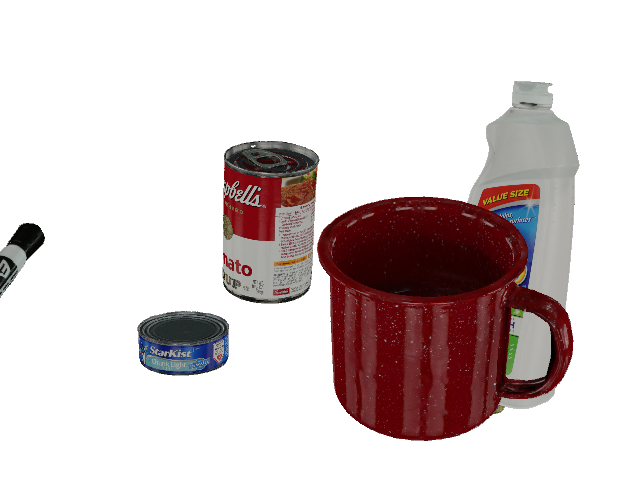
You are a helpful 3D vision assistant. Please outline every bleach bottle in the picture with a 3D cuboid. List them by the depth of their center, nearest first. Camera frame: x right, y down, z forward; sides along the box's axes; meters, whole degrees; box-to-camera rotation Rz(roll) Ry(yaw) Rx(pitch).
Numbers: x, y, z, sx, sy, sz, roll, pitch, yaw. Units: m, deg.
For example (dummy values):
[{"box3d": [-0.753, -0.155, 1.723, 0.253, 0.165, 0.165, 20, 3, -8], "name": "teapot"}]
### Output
[{"box3d": [0.149, 0.000, 0.847, 0.103, 0.251, 0.067, 13, 15, 40], "name": "bleach bottle"}]

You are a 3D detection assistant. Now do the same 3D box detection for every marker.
[{"box3d": [-0.203, 0.027, 0.656, 0.020, 0.020, 0.121, 0, 35, 18], "name": "marker"}]

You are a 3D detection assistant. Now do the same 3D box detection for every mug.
[{"box3d": [0.057, 0.039, 0.486, 0.117, 0.081, 0.093, 12, 32, 22], "name": "mug"}]

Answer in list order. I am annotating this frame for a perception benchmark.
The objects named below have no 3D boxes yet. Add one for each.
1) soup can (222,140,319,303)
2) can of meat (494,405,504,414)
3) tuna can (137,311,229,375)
[{"box3d": [-0.037, -0.014, 0.777, 0.068, 0.102, 0.068, 3, 24, -1], "name": "soup can"}, {"box3d": [0.183, 0.136, 1.173, 0.057, 0.084, 0.102, 5, 10, 21], "name": "can of meat"}, {"box3d": [-0.129, 0.096, 1.006, 0.086, 0.034, 0.086, 1, 16, 0], "name": "tuna can"}]
